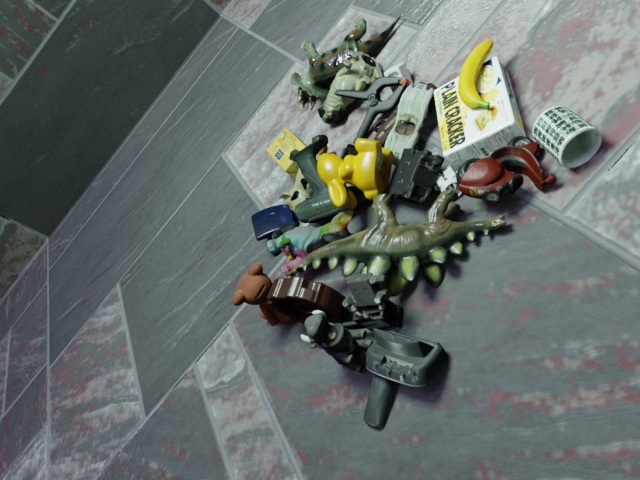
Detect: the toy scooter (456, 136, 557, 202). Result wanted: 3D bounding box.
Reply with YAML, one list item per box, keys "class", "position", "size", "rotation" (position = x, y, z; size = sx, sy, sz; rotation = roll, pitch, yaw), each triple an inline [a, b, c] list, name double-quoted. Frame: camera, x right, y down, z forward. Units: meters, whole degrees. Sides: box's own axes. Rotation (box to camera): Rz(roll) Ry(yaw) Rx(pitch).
- class: "toy scooter"
  position: [0.359, -0.123, 1.013]
  size: [0.184, 0.075, 0.135]
  rotation: [-29, 45, -8]

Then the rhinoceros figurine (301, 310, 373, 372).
- class: "rhinoceros figurine"
  position: [0.033, 0.195, 1.053]
  size: [0.112, 0.190, 0.073]
  rotation: [16, 71, 32]

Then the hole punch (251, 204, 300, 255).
- class: "hole punch"
  position: [-0.121, -0.039, 1.471]
  size: [0.116, 0.092, 0.142]
  rotation: [-39, 37, 15]

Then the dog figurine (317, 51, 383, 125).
- class: "dog figurine"
  position: [0.082, -0.433, 1.554]
  size: [0.172, 0.121, 0.190]
  rotation: [-34, -11, -45]

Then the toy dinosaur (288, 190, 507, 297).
- class: "toy dinosaur"
  position: [0.142, 0.009, 1.104]
  size: [0.472, 0.105, 0.198]
  rotation: [-8, 59, 30]

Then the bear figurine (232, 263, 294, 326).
- class: "bear figurine"
  position: [-0.133, 0.127, 1.268]
  size: [0.132, 0.195, 0.120]
  rotation: [17, 79, 52]

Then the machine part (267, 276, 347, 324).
- class: "machine part"
  position: [-0.025, 0.135, 1.171]
  size: [0.179, 0.179, 0.056]
  rotation: [-7, 57, 44]

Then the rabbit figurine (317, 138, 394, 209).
- class: "rabbit figurine"
  position: [0.072, -0.152, 1.249]
  size: [0.173, 0.122, 0.162]
  rotation: [10, 96, 26]

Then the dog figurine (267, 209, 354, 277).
- class: "dog figurine"
  position: [-0.003, -0.004, 1.298]
  size: [0.219, 0.108, 0.191]
  rotation: [-22, 15, 13]

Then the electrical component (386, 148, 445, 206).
- class: "electrical component"
  position: [0.204, -0.141, 1.187]
  size: [0.115, 0.058, 0.134]
  rotation: [-67, 19, 2]

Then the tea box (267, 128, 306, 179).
- class: "tea box"
  position: [-0.083, -0.256, 1.604]
  size: [0.098, 0.068, 0.170]
  rotation: [-50, 39, 6]

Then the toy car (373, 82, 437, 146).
- class: "toy car"
  position: [0.212, -0.315, 1.349]
  size: [0.202, 0.053, 0.089]
  rotation: [-39, 43, 18]

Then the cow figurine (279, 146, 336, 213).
- class: "cow figurine"
  position: [-0.036, -0.158, 1.457]
  size: [0.127, 0.085, 0.195]
  rotation: [5, 80, 39]

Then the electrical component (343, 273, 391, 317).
- class: "electrical component"
  position: [0.089, 0.106, 1.035]
  size: [0.102, 0.078, 0.045]
  rotation: [-5, 31, 38]

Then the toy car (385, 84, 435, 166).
- class: "toy car"
  position: [0.211, -0.273, 1.275]
  size: [0.074, 0.056, 0.201]
  rotation: [21, 93, 30]

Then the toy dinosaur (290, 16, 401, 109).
- class: "toy dinosaur"
  position: [0.061, -0.538, 1.631]
  size: [0.405, 0.131, 0.192]
  rotation: [-17, 64, 33]

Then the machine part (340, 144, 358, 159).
- class: "machine part"
  position: [0.091, -0.222, 1.411]
  size: [0.139, 0.039, 0.084]
  rotation: [0, 58, 60]

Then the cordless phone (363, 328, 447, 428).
- class: "cordless phone"
  position: [0.142, 0.263, 0.985]
  size: [0.147, 0.088, 0.184]
  rotation: [8, 80, 48]

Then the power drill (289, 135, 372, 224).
- class: "power drill"
  position: [0.024, -0.155, 1.344]
  size: [0.232, 0.086, 0.207]
  rotation: [-27, 85, 21]

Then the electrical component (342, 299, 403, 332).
- class: "electrical component"
  position: [0.102, 0.155, 1.097]
  size: [0.119, 0.074, 0.048]
  rotation: [-19, 50, 42]
